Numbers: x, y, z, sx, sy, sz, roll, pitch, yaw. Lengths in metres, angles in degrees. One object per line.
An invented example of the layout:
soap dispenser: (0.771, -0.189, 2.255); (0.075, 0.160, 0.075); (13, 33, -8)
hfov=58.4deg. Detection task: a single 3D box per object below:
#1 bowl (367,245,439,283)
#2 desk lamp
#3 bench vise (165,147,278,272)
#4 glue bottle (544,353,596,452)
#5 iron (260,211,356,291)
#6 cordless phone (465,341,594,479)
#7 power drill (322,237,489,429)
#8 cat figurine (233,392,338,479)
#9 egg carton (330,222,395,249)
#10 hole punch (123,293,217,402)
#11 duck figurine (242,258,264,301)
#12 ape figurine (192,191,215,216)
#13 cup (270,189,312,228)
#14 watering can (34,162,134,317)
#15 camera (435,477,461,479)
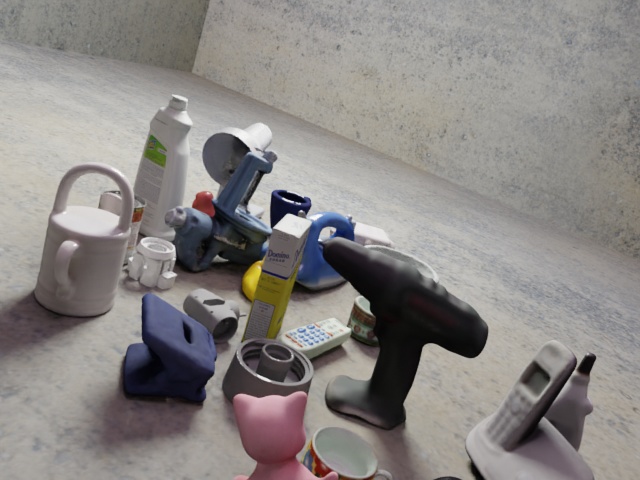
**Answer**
bowl: (0.147, 0.078, 1.140); (0.167, 0.075, 0.167); (18, 18, -6)
desk lamp: (-0.173, -0.144, 1.225); (0.118, 0.213, 0.203); (22, 18, 8)
bench vise: (-0.149, -0.051, 0.973); (0.121, 0.220, 0.208); (28, 20, 23)
glue bottle: (0.315, 0.221, 0.743); (0.078, 0.173, 0.037); (22, 18, 7)
iron: (0.010, 0.004, 1.104); (0.118, 0.141, 0.259); (30, 21, 29)
cordless phone: (0.261, 0.222, 0.666); (0.094, 0.185, 0.147); (10, 20, -26)
power drill: (0.083, 0.124, 0.727); (0.229, 0.208, 0.075); (20, 18, 0)
cat figurine: (-0.033, 0.201, 0.534); (0.127, 0.118, 0.067); (33, 23, 36)
egg carton: (0.095, 0.007, 1.296); (0.150, 0.069, 0.107); (16, 19, -12)
hole punch: (-0.168, 0.121, 0.665); (0.101, 0.091, 0.108); (12, 20, -22)
duck figurine: (-0.082, 0.056, 0.948); (0.078, 0.086, 0.104); (7, 22, -34)
ape figurine: (-0.227, -0.052, 1.100); (0.076, 0.092, 0.078); (24, 19, 13)
cup: (-0.067, -0.054, 1.266); (0.091, 0.095, 0.118); (29, 20, 26)
watering can: (-0.300, -0.011, 0.745); (0.101, 0.194, 0.172); (9, 21, -28)
camera: (0.147, 0.280, 0.516); (0.143, 0.101, 0.136); (17, 18, -8)
